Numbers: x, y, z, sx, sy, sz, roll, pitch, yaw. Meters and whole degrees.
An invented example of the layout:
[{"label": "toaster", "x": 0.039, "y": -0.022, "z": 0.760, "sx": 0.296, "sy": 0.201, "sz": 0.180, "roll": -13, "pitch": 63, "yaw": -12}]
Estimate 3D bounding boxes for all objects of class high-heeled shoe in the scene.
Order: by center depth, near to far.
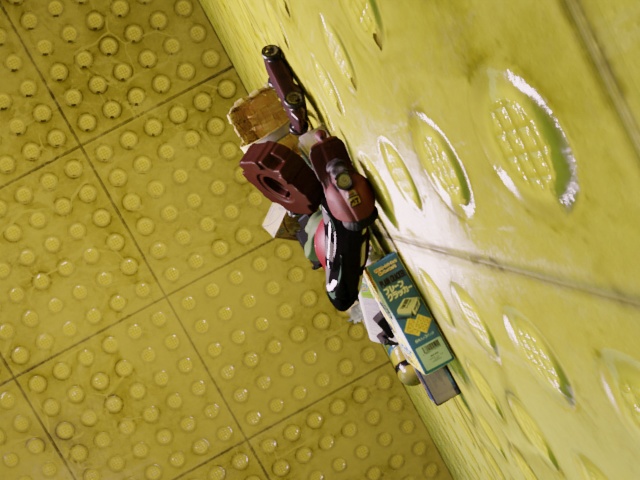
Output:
[{"label": "high-heeled shoe", "x": 0.046, "y": 0.005, "z": 0.987, "sx": 0.145, "sy": 0.086, "sz": 0.249, "roll": 85, "pitch": -172, "yaw": -47}]

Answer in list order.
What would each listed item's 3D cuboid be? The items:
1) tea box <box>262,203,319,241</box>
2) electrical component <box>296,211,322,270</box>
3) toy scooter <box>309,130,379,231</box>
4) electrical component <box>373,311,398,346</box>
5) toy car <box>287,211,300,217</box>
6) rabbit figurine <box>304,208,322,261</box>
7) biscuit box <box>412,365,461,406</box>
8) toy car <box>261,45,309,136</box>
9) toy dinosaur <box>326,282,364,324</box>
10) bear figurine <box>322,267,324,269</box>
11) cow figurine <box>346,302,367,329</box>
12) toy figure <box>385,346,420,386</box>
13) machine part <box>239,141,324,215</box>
[{"label": "tea box", "x": -0.053, "y": -0.051, "z": 1.407, "sx": 0.169, "sy": 0.098, "sz": 0.068, "roll": 11, "pitch": -156, "yaw": -42}, {"label": "electrical component", "x": -0.003, "y": -0.004, "z": 1.320, "sx": 0.134, "sy": 0.058, "sz": 0.115, "roll": 63, "pitch": 149, "yaw": 7}, {"label": "toy scooter", "x": 0.032, "y": -0.105, "z": 0.875, "sx": 0.184, "sy": 0.075, "sz": 0.135, "roll": -113, "pitch": -2, "yaw": -56}, {"label": "electrical component", "x": 0.162, "y": 0.180, "z": 1.162, "sx": 0.078, "sy": 0.102, "sz": 0.045, "roll": 54, "pitch": 174, "yaw": -29}, {"label": "toy car", "x": -0.021, "y": -0.128, "z": 1.283, "sx": 0.103, "sy": 0.161, "sz": 0.109, "roll": 10, "pitch": -152, "yaw": -41}, {"label": "rabbit figurine", "x": 0.019, "y": -0.056, "z": 1.211, "sx": 0.170, "sy": 0.121, "sz": 0.158, "roll": -85, "pitch": -14, "yaw": -48}, {"label": "biscuit box", "x": 0.211, "y": 0.235, "z": 1.110, "sx": 0.202, "sy": 0.059, "sz": 0.063, "roll": 62, "pitch": 178, "yaw": 2}, {"label": "toy car", "x": -0.062, "y": -0.287, "z": 1.029, "sx": 0.089, "sy": 0.053, "sz": 0.202, "roll": 85, "pitch": 163, "yaw": -58}, {"label": "toy dinosaur", "x": 0.086, "y": 0.070, "z": 1.402, "sx": 0.192, "sy": 0.131, "sz": 0.404, "roll": 43, "pitch": 161, "yaw": 48}, {"label": "bear figurine", "x": 0.027, "y": 0.000, "z": 1.710, "sx": 0.195, "sy": 0.132, "sz": 0.120, "roll": 56, "pitch": 177, "yaw": -16}, {"label": "cow figurine", "x": 0.148, "y": 0.225, "z": 1.664, "sx": 0.085, "sy": 0.127, "sz": 0.195, "roll": 66, "pitch": 174, "yaw": -22}, {"label": "toy figure", "x": 0.215, "y": 0.291, "z": 1.380, "sx": 0.180, "sy": 0.089, "sz": 0.082, "roll": 57, "pitch": -177, "yaw": 40}, {"label": "machine part", "x": -0.072, "y": -0.115, "z": 1.029, "sx": 0.179, "sy": 0.056, "sz": 0.179, "roll": 30, "pitch": 164, "yaw": 9}]
